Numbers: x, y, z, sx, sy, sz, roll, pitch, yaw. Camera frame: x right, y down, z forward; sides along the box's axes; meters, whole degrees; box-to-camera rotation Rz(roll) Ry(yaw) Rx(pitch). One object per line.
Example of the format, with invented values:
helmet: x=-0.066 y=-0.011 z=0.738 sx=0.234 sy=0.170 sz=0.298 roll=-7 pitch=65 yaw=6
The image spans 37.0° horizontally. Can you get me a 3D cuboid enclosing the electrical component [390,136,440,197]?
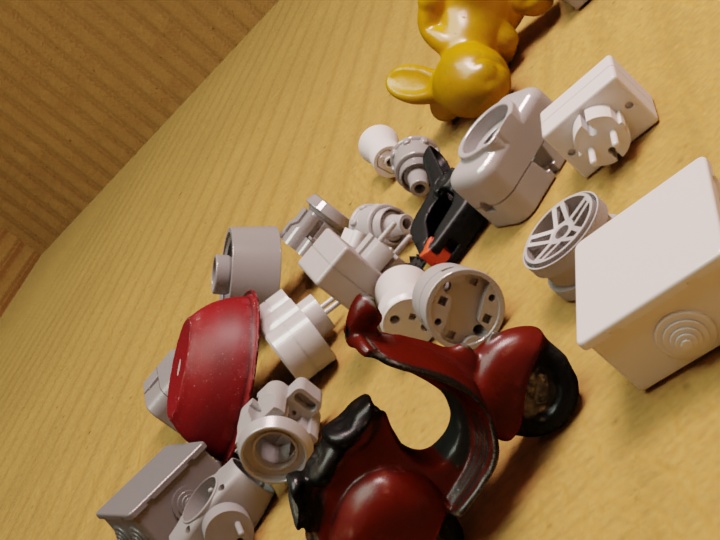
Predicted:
electrical component: x=0.053 y=-0.091 z=0.991 sx=0.048 sy=0.048 sz=0.062 roll=-42 pitch=27 yaw=25

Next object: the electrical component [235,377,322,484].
electrical component: x=-0.064 y=0.127 z=0.826 sx=0.078 sy=0.058 sz=0.057 roll=-44 pitch=17 yaw=18

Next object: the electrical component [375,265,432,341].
electrical component: x=0.035 y=0.027 z=0.804 sx=0.045 sy=0.045 sz=0.055 roll=-45 pitch=20 yaw=16

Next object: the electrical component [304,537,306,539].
electrical component: x=-0.005 y=0.153 z=0.667 sx=0.065 sy=0.044 sz=0.044 roll=-57 pitch=19 yaw=-5

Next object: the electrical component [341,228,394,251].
electrical component: x=0.000 y=0.000 z=0.920 sx=0.048 sy=0.066 sz=0.055 roll=21 pitch=86 yaw=25

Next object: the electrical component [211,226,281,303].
electrical component: x=-0.120 y=0.006 z=1.100 sx=0.108 sy=0.060 sz=0.108 roll=-176 pitch=90 yaw=-76

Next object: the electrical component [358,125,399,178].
electrical component: x=0.025 y=-0.121 z=1.116 sx=0.044 sy=0.044 sz=0.065 roll=-47 pitch=23 yaw=11

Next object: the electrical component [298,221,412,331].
electrical component: x=0.010 y=-0.004 z=0.849 sx=0.075 sy=0.083 sz=0.047 roll=-50 pitch=31 yaw=3

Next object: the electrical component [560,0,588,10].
electrical component: x=0.214 y=-0.299 z=1.001 sx=0.100 sy=0.048 sz=0.099 roll=-41 pitch=21 yaw=26

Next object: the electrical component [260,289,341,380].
electrical component: x=-0.047 y=0.046 z=0.947 sx=0.074 sy=0.052 sz=0.138 roll=-37 pitch=17 yaw=-6

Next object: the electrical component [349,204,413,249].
electrical component: x=0.023 y=-0.038 z=0.959 sx=0.062 sy=0.048 sz=0.048 roll=-7 pitch=47 yaw=55

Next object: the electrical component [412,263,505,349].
electrical component: x=0.065 y=0.023 z=0.731 sx=0.055 sy=0.055 sz=0.047 roll=-51 pitch=15 yaw=0

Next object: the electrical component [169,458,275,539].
electrical component: x=-0.102 y=0.191 z=0.811 sx=0.077 sy=0.044 sz=0.079 roll=-51 pitch=18 yaw=-2

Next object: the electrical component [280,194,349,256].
electrical component: x=-0.042 y=-0.040 z=1.092 sx=0.057 sy=0.058 sz=0.078 roll=-53 pitch=18 yaw=2

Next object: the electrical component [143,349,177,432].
electrical component: x=-0.185 y=0.122 z=1.119 sx=0.059 sy=0.054 sz=0.095 roll=-50 pitch=18 yaw=1

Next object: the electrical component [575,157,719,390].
electrical component: x=0.160 y=0.003 z=0.553 sx=0.100 sy=0.048 sz=0.099 roll=-39 pitch=22 yaw=32

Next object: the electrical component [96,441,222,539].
electrical component: x=-0.165 y=0.195 z=0.916 sx=0.100 sy=0.048 sz=0.100 roll=-44 pitch=13 yaw=-30

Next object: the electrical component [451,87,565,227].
electrical component: x=0.115 y=-0.088 z=0.816 sx=0.095 sy=0.059 sz=0.054 roll=-57 pitch=19 yaw=-18

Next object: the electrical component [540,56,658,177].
electrical component: x=0.164 y=-0.096 z=0.736 sx=0.066 sy=0.047 sz=0.076 roll=-41 pitch=21 yaw=28
